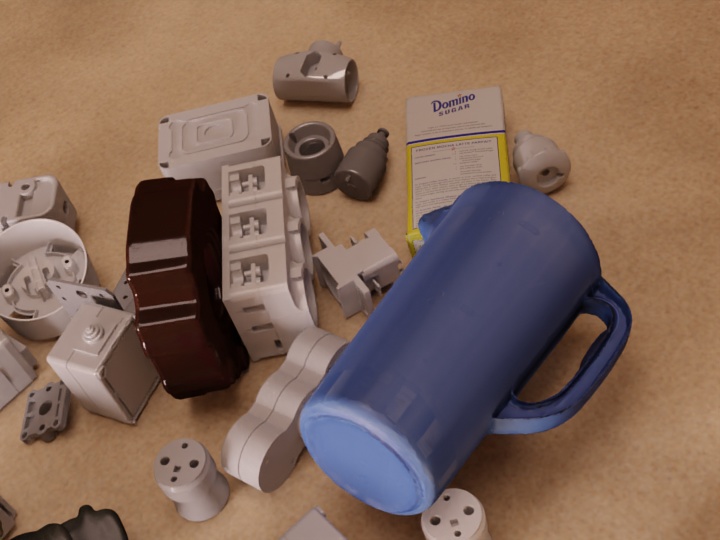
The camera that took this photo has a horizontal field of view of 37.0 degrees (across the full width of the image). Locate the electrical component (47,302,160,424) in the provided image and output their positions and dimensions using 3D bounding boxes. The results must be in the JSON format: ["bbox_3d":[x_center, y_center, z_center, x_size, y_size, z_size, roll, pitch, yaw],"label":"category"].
[{"bbox_3d":[-0.211,0.072,0.881,0.061,0.096,0.061,12,56,24],"label":"electrical component"}]

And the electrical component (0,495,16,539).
[{"bbox_3d":[-0.320,0.204,0.826,0.061,0.061,0.096,17,58,25],"label":"electrical component"}]

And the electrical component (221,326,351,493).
[{"bbox_3d":[-0.039,0.113,0.833,0.074,0.052,0.138,21,61,28],"label":"electrical component"}]

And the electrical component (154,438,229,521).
[{"bbox_3d":[-0.128,0.159,0.817,0.045,0.055,0.045,-7,51,9],"label":"electrical component"}]

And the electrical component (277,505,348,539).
[{"bbox_3d":[-0.026,0.215,0.742,0.061,0.061,0.096,-40,54,-17],"label":"electrical component"}]

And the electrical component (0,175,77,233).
[{"bbox_3d":[-0.324,-0.046,1.028,0.095,0.059,0.053,-10,51,7],"label":"electrical component"}]

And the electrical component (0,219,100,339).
[{"bbox_3d":[-0.287,0.010,0.970,0.099,0.064,0.099,-7,51,9],"label":"electrical component"}]

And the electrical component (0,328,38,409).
[{"bbox_3d":[-0.335,0.069,0.937,0.096,0.061,0.061,32,66,33],"label":"electrical component"}]

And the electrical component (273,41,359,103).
[{"bbox_3d":[-0.040,-0.206,1.092,0.077,0.043,0.079,5,54,18],"label":"electrical component"}]

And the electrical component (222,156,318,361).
[{"bbox_3d":[-0.075,-0.012,0.917,0.062,0.089,0.150,-11,50,6],"label":"electrical component"}]

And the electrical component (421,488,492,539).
[{"bbox_3d":[0.068,0.183,0.748,0.045,0.055,0.045,-7,51,9],"label":"electrical component"}]

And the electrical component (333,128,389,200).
[{"bbox_3d":[0.006,-0.101,0.999,0.040,0.040,0.078,14,57,24],"label":"electrical component"}]

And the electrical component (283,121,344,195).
[{"bbox_3d":[-0.042,-0.106,1.011,0.055,0.047,0.055,-7,51,9],"label":"electrical component"}]

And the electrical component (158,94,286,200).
[{"bbox_3d":[-0.132,-0.114,1.033,0.113,0.057,0.078,-12,50,5],"label":"electrical component"}]

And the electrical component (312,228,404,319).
[{"bbox_3d":[0.000,0.000,0.920,0.064,0.042,0.081,-29,52,-11],"label":"electrical component"}]

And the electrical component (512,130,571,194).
[{"bbox_3d":[0.156,-0.101,0.959,0.048,0.048,0.062,-19,44,-1],"label":"electrical component"}]
